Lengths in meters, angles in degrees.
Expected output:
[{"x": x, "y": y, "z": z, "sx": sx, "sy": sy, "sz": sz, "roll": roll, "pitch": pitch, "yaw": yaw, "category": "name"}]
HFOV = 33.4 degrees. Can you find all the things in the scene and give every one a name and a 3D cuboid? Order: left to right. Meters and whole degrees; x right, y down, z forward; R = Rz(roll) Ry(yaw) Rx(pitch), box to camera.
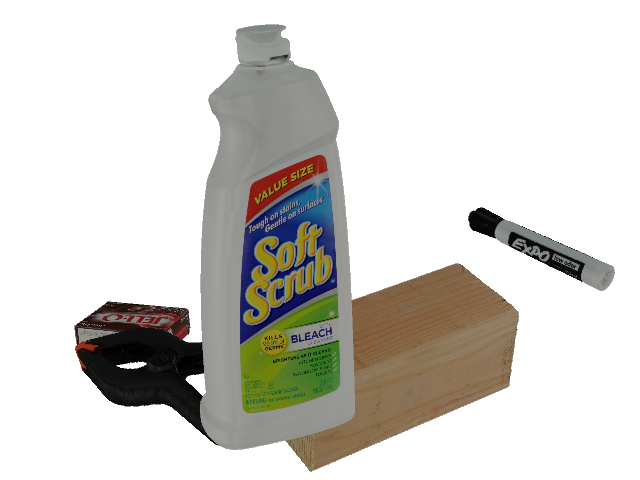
[{"x": -0.226, "y": 0.108, "z": 1.289, "sx": 0.114, "sy": 0.039, "sz": 0.090, "roll": 2, "pitch": 15, "yaw": 15, "category": "pudding box"}, {"x": -0.117, "y": 0.103, "z": 0.887, "sx": 0.172, "sy": 0.039, "sz": 0.120, "roll": 16, "pitch": 37, "yaw": 21, "category": "clamp"}, {"x": -0.034, "y": -0.003, "z": 0.652, "sx": 0.102, "sy": 0.251, "sz": 0.068, "roll": -10, "pitch": 20, "yaw": -18, "category": "bleach bottle"}, {"x": 0.059, "y": 0.104, "z": 0.920, "sx": 0.205, "sy": 0.090, "sz": 0.091, "roll": -18, "pitch": 37, "yaw": -25, "category": "wood block"}, {"x": 0.155, "y": 0.004, "z": 0.766, "sx": 0.020, "sy": 0.020, "sz": 0.121, "roll": 0, "pitch": 22, "yaw": -46, "category": "marker"}]
